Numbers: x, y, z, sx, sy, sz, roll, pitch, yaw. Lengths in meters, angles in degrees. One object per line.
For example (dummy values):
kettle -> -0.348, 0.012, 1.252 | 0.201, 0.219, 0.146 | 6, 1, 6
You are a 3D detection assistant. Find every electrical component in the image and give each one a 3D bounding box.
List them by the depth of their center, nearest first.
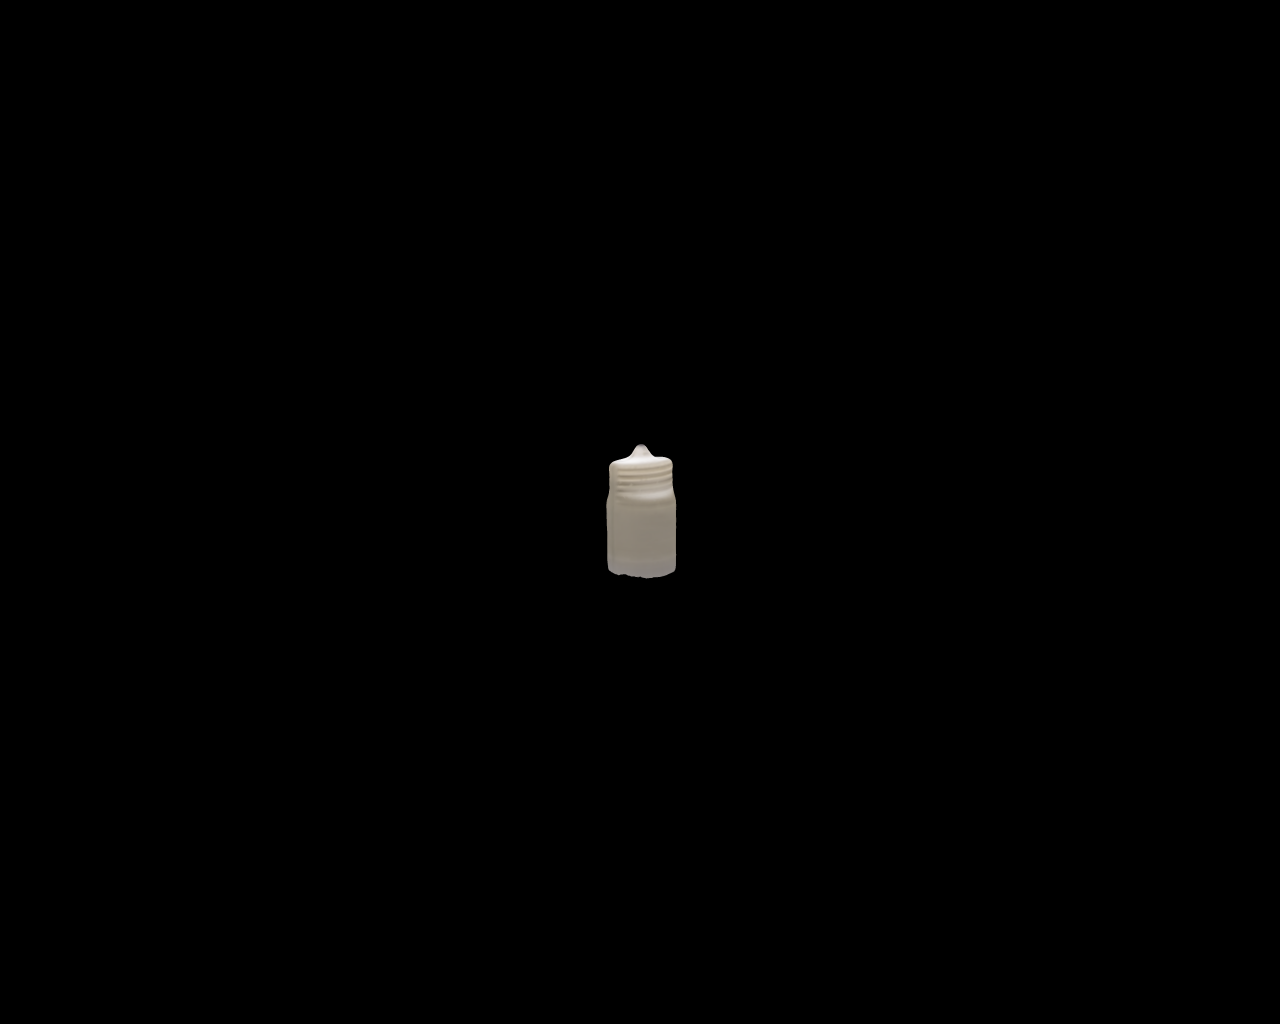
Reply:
electrical component -> 0.001, -0.003, 0.650 | 0.043, 0.080, 0.043 | 0, 11, 0
